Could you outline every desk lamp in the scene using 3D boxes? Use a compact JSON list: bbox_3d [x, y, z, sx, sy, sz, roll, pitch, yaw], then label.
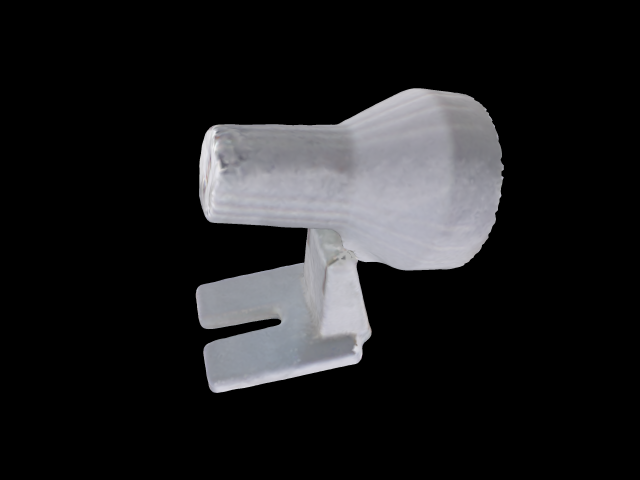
[{"bbox_3d":[0.004,0.001,0.400,0.203,0.214,0.117,-12,50,-10],"label":"desk lamp"}]
